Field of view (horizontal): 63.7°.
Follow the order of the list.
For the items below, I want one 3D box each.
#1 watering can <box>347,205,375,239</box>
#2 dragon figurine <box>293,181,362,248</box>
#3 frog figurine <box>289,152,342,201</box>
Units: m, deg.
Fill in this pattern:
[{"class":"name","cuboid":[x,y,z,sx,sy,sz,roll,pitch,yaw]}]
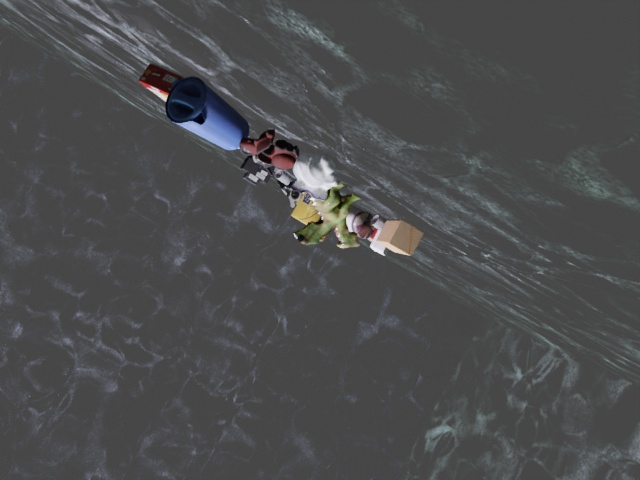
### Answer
[{"class":"watering can","cuboid":[0.085,-0.101,1.997,0.226,0.104,0.344,26,178,36]},{"class":"dragon figurine","cuboid":[0.005,-0.087,1.731,0.406,0.242,0.124,30,-178,-36]},{"class":"frog figurine","cuboid":[-0.003,-0.195,1.407,0.138,0.125,0.156,38,142,9]}]
